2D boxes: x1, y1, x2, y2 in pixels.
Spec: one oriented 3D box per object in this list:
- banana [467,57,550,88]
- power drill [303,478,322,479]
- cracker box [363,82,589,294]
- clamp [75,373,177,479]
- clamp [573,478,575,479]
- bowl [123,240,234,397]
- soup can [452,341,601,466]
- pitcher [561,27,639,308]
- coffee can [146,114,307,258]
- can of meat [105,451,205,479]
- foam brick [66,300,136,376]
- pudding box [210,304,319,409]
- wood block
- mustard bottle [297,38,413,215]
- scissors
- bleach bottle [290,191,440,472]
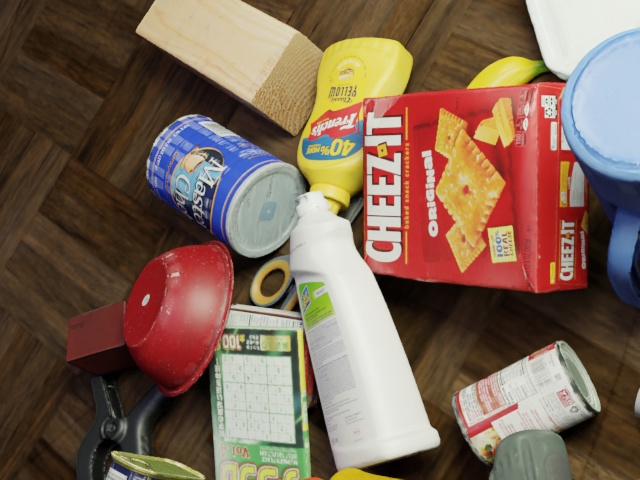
[{"bbox_3d":[0.148,-0.096,0.997,0.070,0.037,0.198,28,89,37],"label":"banana"},{"bbox_3d":[-0.056,0.319,0.962,0.188,0.057,0.184,-17,72,26],"label":"power drill"},{"bbox_3d":[0.125,-0.046,0.905,0.214,0.071,0.164,5,96,52],"label":"cracker box"},{"bbox_3d":[-0.198,0.195,1.113,0.165,0.036,0.210,-5,67,31],"label":"clamp"},{"bbox_3d":[0.235,0.227,0.824,0.172,0.039,0.120,-14,70,26],"label":"clamp"},{"bbox_3d":[-0.148,0.069,1.047,0.162,0.055,0.162,-39,40,42],"label":"bowl"},{"bbox_3d":[0.170,0.134,0.880,0.102,0.068,0.068,-31,59,19],"label":"soup can"},{"bbox_3d":[0.254,-0.051,0.786,0.145,0.242,0.149,-26,66,19],"label":"pitcher"},{"bbox_3d":[-0.097,-0.057,1.099,0.140,0.102,0.103,32,91,37],"label":"coffee can"},{"bbox_3d":[-0.170,0.257,1.033,0.058,0.102,0.084,17,84,37],"label":"can of meat"},{"bbox_3d":[-0.219,0.104,1.119,0.078,0.051,0.053,-17,58,24],"label":"foam brick"},{"bbox_3d":[-0.052,0.112,1.036,0.114,0.039,0.090,6,92,32],"label":"pudding box"},{"bbox_3d":[-0.091,-0.206,1.158,0.206,0.090,0.090,35,93,37],"label":"wood block"},{"bbox_3d":[0.026,-0.104,1.055,0.096,0.058,0.191,3,69,35],"label":"mustard bottle"},{"bbox_3d":[-0.007,0.001,1.074,0.096,0.016,0.202,19,83,36],"label":"scissors"},{"bbox_3d":[0.026,0.074,0.951,0.103,0.067,0.251,-33,68,53],"label":"bleach bottle"}]
